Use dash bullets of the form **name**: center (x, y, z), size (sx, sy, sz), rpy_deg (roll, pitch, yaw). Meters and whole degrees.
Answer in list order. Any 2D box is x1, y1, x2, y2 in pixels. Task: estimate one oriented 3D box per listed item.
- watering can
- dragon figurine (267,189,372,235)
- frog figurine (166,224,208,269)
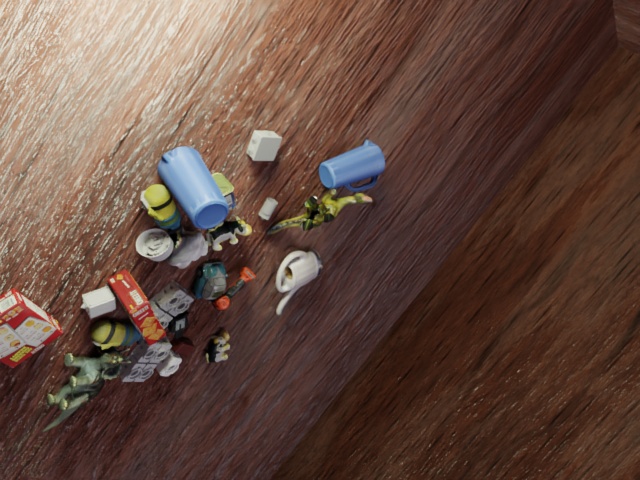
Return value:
- **watering can**: center (-0.102, 0.168, 2.231), size (0.227, 0.105, 0.339), rpy_deg (-23, 140, -34)
- **dragon figurine**: center (0.006, -0.102, 2.030), size (0.408, 0.123, 0.243), rpy_deg (-20, 173, 18)
- **frog figurine**: center (-0.427, 0.032, 1.687), size (0.157, 0.123, 0.138), rpy_deg (35, 78, -46)
